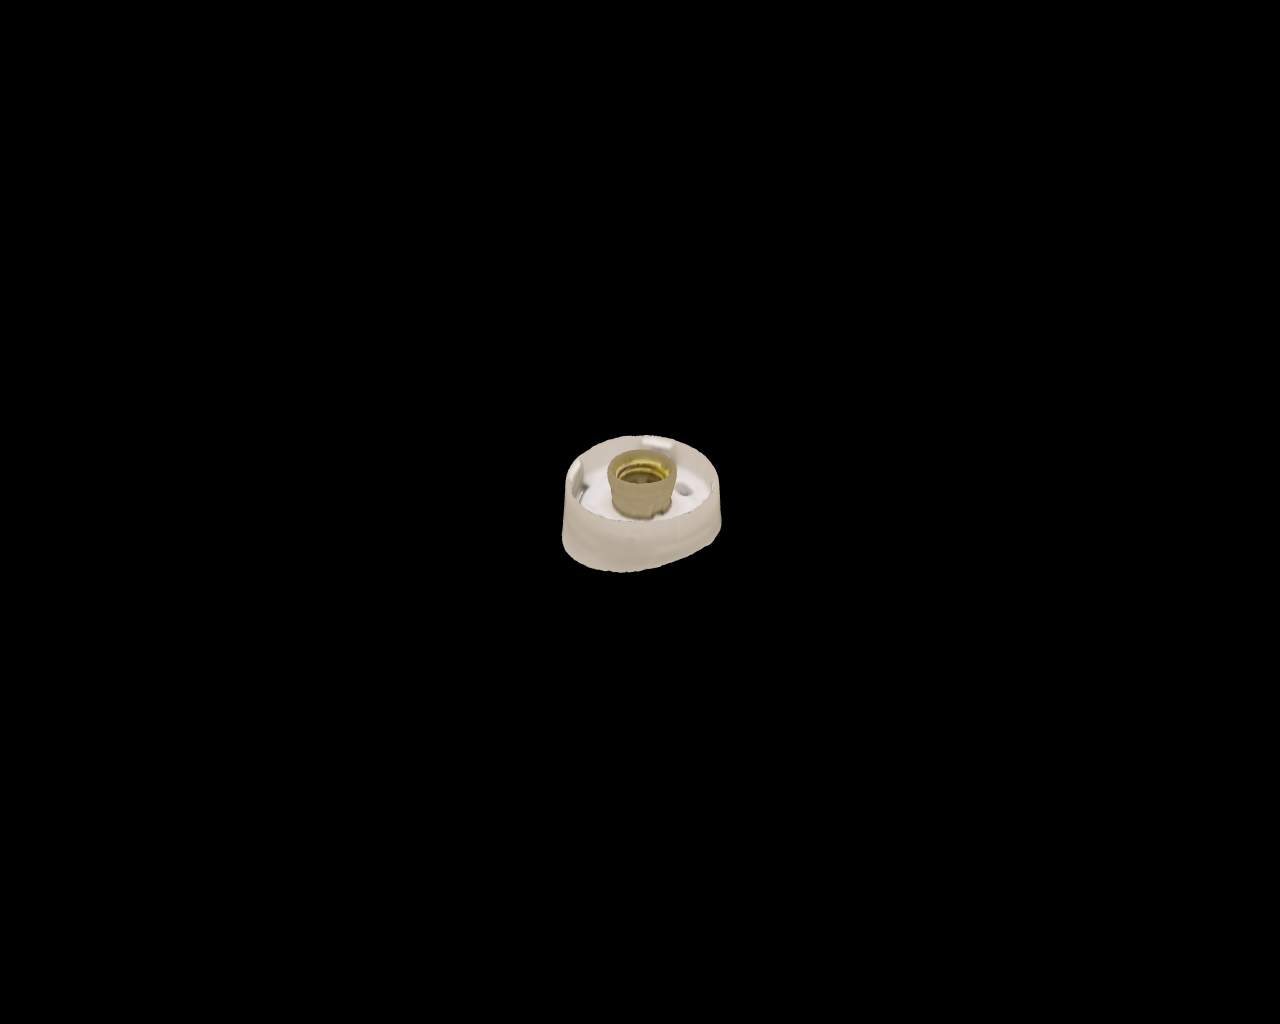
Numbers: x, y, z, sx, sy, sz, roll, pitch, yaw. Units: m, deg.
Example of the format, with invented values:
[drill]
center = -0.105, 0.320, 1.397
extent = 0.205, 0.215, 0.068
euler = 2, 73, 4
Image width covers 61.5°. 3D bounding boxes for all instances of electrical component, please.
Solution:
[electrical component]
center = 0.001, -0.003, 0.650
extent = 0.099, 0.064, 0.099
euler = 0, 38, 0
